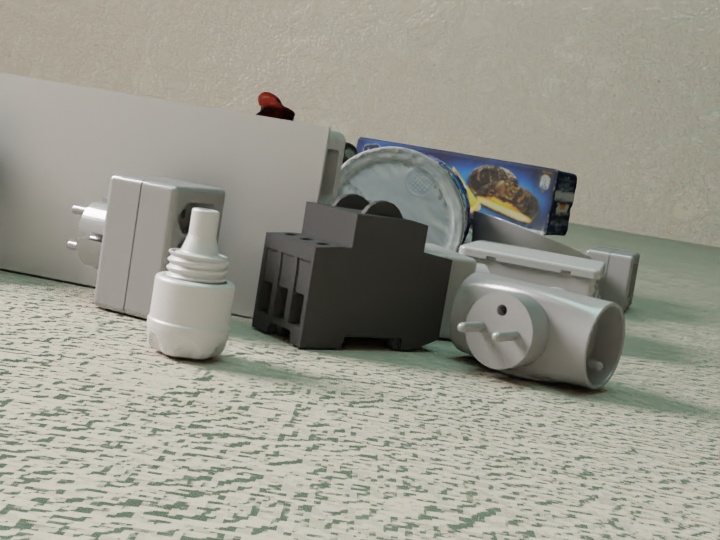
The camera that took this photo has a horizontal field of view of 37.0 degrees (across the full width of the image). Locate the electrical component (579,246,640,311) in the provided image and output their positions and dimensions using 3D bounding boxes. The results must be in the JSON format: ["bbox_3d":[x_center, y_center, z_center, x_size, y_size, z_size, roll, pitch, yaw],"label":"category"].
[{"bbox_3d":[0.194,0.004,0.919,0.077,0.047,0.066,10,7,18],"label":"electrical component"}]

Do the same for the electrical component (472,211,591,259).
[{"bbox_3d":[0.135,-0.009,0.866,0.099,0.064,0.099,9,7,-1],"label":"electrical component"}]

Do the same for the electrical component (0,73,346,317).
[{"bbox_3d":[-0.110,-0.041,0.602,0.186,0.105,0.060,11,6,9],"label":"electrical component"}]

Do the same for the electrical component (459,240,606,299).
[{"bbox_3d":[0.111,0.013,0.701,0.100,0.048,0.100,11,7,14],"label":"electrical component"}]

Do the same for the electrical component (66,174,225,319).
[{"bbox_3d":[-0.116,-0.015,0.543,0.077,0.065,0.047,12,7,23],"label":"electrical component"}]

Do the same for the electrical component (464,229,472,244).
[{"bbox_3d":[0.076,-0.012,0.906,0.048,0.048,0.062,11,13,10],"label":"electrical component"}]

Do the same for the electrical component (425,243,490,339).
[{"bbox_3d":[0.052,0.012,0.632,0.077,0.047,0.066,7,7,-19],"label":"electrical component"}]

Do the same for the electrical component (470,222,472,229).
[{"bbox_3d":[0.084,-0.026,1.015,0.083,0.047,0.076,6,7,-30],"label":"electrical component"}]

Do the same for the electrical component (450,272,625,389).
[{"bbox_3d":[0.078,0.030,0.526,0.077,0.044,0.079,14,8,37],"label":"electrical component"}]

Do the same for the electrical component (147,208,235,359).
[{"bbox_3d":[-0.069,0.005,0.452,0.035,0.061,0.035,9,6,-1],"label":"electrical component"}]
